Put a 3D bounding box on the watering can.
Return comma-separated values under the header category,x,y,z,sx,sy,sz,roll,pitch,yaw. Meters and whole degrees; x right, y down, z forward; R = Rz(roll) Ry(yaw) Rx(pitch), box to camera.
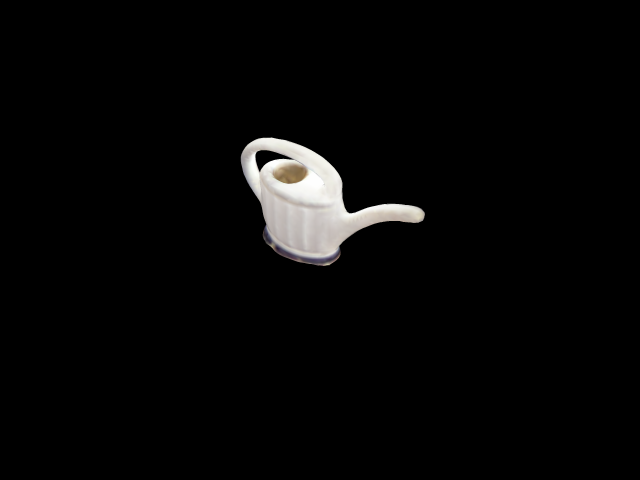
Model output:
category,x,y,z,sx,sy,sz,roll,pitch,yaw
watering can,0.003,-0.043,0.850,0.350,0.219,0.106,28,51,26
